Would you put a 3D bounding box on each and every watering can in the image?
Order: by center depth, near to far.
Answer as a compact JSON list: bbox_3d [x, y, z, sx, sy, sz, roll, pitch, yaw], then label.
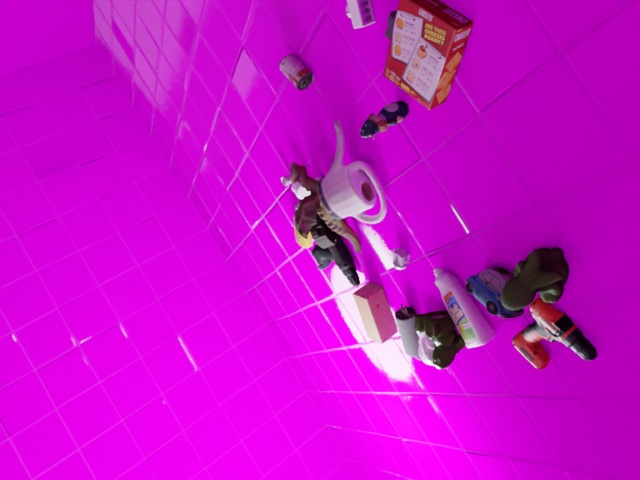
[{"bbox_3d":[0.080,-0.197,1.649,0.222,0.106,0.346,-23,100,42],"label":"watering can"}]

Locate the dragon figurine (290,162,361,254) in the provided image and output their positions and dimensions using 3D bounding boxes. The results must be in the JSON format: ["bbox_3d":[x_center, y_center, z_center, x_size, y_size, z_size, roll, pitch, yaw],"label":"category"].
[{"bbox_3d":[0.005,-0.090,1.781,0.122,0.246,0.406,-3,113,55],"label":"dragon figurine"}]

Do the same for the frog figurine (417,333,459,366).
[{"bbox_3d":[0.364,0.334,1.713,0.159,0.123,0.137,49,174,-4],"label":"frog figurine"}]
